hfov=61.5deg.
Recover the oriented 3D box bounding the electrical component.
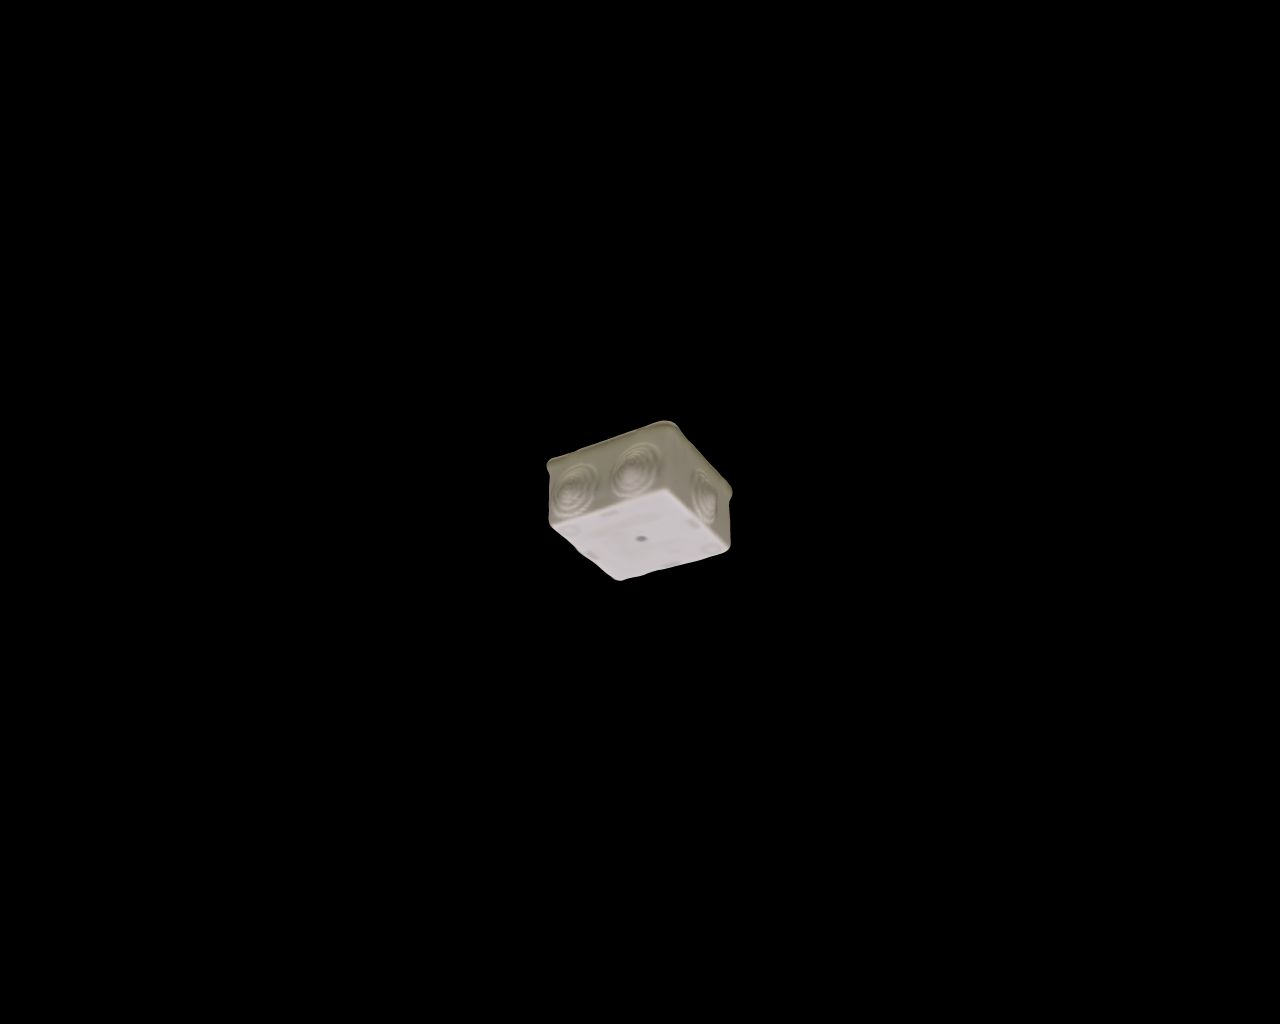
[{"bbox_3d":[0.001,-0.003,0.650,0.099,0.048,0.099,-17,-36,24],"label":"electrical component"}]
